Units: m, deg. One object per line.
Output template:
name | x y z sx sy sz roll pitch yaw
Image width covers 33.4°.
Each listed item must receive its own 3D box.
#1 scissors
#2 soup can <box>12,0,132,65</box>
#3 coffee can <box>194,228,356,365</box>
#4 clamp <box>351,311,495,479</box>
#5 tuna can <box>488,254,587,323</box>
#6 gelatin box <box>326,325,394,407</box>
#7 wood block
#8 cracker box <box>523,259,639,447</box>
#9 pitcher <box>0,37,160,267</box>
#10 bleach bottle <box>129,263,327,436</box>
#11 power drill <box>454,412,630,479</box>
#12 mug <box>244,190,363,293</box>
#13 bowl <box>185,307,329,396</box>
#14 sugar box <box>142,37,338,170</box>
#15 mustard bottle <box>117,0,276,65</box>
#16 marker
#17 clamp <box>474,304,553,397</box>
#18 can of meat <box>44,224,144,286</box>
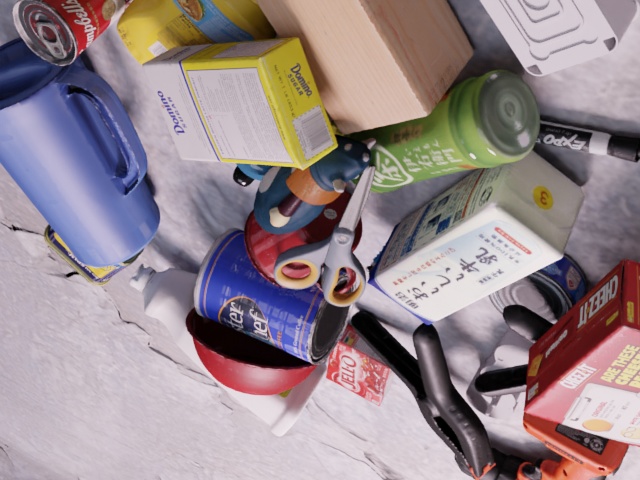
scissors | 0.002 -0.003 0.944 0.096 0.016 0.202 5 143 7
soup can | -0.214 -0.212 0.948 0.068 0.102 0.068 23 143 18
coffee can | -0.047 0.058 1.122 0.140 0.102 0.103 21 143 20
clamp | 0.114 0.157 1.107 0.210 0.036 0.165 59 163 -19
tuna can | 0.193 0.043 0.959 0.086 0.033 0.086 23 143 18
gelatin box | 0.047 0.142 1.204 0.073 0.030 0.089 27 144 13
wood block | 0.016 -0.191 0.788 0.091 0.090 0.206 -8 126 45
cracker box | 0.297 0.108 0.858 0.213 0.072 0.164 18 144 -8
pitcher | -0.255 -0.087 1.115 0.149 0.145 0.242 57 175 50
bleach bottle | -0.118 0.117 1.251 0.251 0.102 0.068 36 141 -1
power drill | 0.237 0.233 1.128 0.184 0.057 0.188 25 146 16
mug | -0.007 0.001 1.029 0.082 0.093 0.117 -30 93 48
bowl | -0.071 0.123 1.166 0.162 0.161 0.055 21 112 21
sugar box | -0.067 -0.109 0.850 0.177 0.048 0.093 13 129 53
mustard bottle | -0.087 -0.192 0.900 0.096 0.058 0.192 40 147 -24
marker | 0.193 -0.080 0.828 0.121 0.020 0.020 15 140 28
clamp | 0.225 0.117 0.965 0.171 0.039 0.120 17 142 -6
can of meat | -0.270 -0.001 1.285 0.102 0.057 0.084 45 142 -14
